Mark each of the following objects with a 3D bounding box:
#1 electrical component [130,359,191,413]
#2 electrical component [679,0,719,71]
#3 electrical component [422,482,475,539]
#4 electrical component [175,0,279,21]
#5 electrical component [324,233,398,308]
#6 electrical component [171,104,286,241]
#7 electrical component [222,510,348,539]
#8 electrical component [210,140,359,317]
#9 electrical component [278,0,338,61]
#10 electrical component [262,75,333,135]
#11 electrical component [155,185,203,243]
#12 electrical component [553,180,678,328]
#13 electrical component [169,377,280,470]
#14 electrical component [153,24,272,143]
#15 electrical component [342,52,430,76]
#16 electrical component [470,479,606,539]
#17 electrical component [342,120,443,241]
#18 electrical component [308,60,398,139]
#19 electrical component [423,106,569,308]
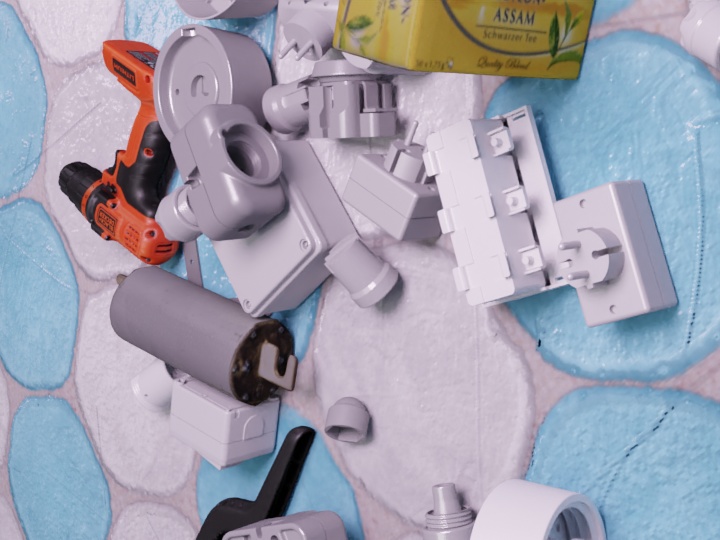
[{"bbox_3d":[-0.190,0.108,1.036,0.081,0.043,0.043,-36,71,41],"label":"electrical component"},{"bbox_3d":[0.213,-0.128,0.610,0.061,0.035,0.035,47,126,39],"label":"electrical component"},{"bbox_3d":[0.067,0.190,0.797,0.043,0.043,0.062,-12,86,45],"label":"electrical component"},{"bbox_3d":[-0.106,-0.255,0.888,0.099,0.064,0.099,8,101,43],"label":"electrical component"},{"bbox_3d":[0.000,0.000,0.825,0.046,0.040,0.040,46,136,-17],"label":"electrical component"},{"bbox_3d":[-0.099,-0.078,0.832,0.059,0.054,0.095,-33,72,42],"label":"electrical component"},{"bbox_3d":[-0.057,0.228,0.872,0.095,0.059,0.053,-18,82,37],"label":"electrical component"},{"bbox_3d":[-0.068,-0.035,0.888,0.109,0.056,0.108,-44,66,39],"label":"electrical component"},{"bbox_3d":[-0.032,-0.187,0.821,0.077,0.079,0.043,16,148,42],"label":"electrical component"},{"bbox_3d":[-0.049,-0.135,0.868,0.046,0.040,0.040,-16,85,38],"label":"electrical component"},{"bbox_3d":[-0.135,-0.051,0.879,0.062,0.043,0.043,-30,75,42],"label":"electrical component"},{"bbox_3d":[0.148,-0.009,0.666,0.047,0.076,0.083,-21,81,44],"label":"electrical component"},{"bbox_3d":[-0.127,0.132,0.965,0.096,0.062,0.061,20,110,41],"label":"electrical component"},{"bbox_3d":[-0.121,-0.153,0.919,0.108,0.060,0.108,7,101,44],"label":"electrical component"},{"bbox_3d":[0.018,-0.162,0.769,0.043,0.081,0.043,8,101,44],"label":"electrical component"},{"bbox_3d":[0.124,0.193,0.700,0.060,0.108,0.108,-2,94,38],"label":"electrical component"},{"bbox_3d":[0.035,-0.071,0.789,0.066,0.047,0.076,38,119,33],"label":"electrical component"},{"bbox_3d":[-0.007,-0.129,0.814,0.078,0.058,0.057,7,102,48],"label":"electrical component"},{"bbox_3d":[0.091,-0.040,0.726,0.079,0.063,0.121,-20,82,44],"label":"electrical component"}]
